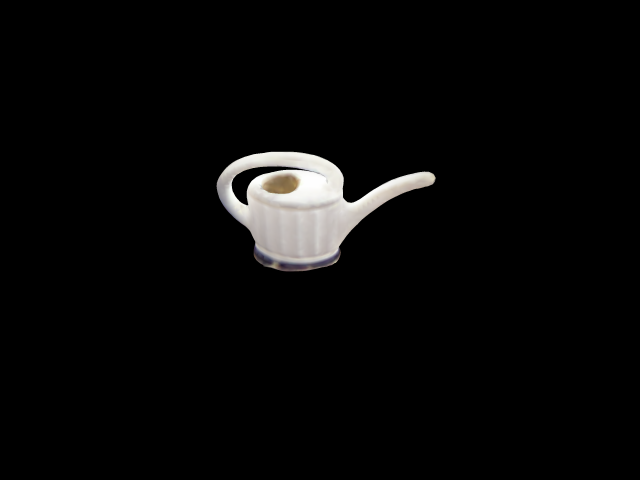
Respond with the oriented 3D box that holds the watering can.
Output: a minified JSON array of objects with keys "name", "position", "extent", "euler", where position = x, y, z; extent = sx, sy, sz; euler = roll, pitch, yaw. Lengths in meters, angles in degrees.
[{"name":"watering can","position":[0.003,-0.043,0.850],"extent":[0.348,0.219,0.106],"euler":[6,42,6]}]
